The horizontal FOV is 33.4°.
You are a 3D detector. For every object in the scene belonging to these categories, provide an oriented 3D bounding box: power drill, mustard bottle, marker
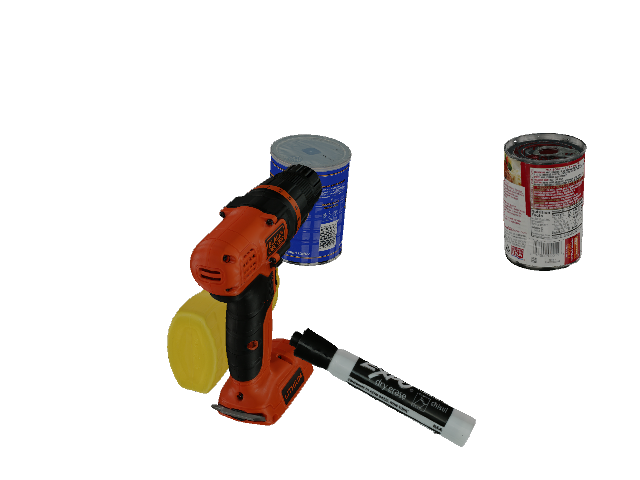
[{"bbox_3d":[-0.045,0.045,0.899,0.057,0.188,0.184,9,29,24],"label":"power drill"},{"bbox_3d":[-0.092,0.073,1.130,0.058,0.096,0.191,10,29,20],"label":"mustard bottle"},{"bbox_3d":[0.036,0.087,0.643,0.121,0.020,0.020,28,4,8],"label":"marker"}]

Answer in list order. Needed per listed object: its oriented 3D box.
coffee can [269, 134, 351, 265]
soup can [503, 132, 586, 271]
[{"bbox_3d":[-0.017,-0.053,1.376,0.103,0.140,0.103,4,28,-2],"label":"coffee can"},{"bbox_3d":[0.192,-0.033,0.915,0.068,0.102,0.068,-4,24,2],"label":"soup can"}]
